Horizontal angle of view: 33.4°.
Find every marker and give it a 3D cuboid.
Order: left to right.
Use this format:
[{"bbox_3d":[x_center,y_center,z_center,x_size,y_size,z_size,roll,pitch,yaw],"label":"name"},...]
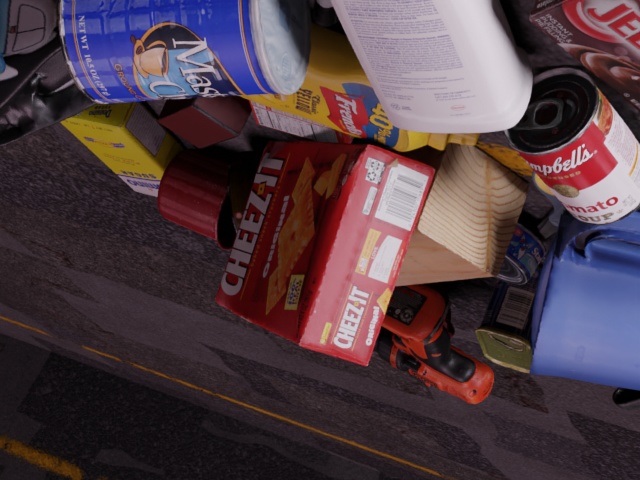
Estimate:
[{"bbox_3d":[0.006,-0.176,0.702,0.020,0.020,0.121,22,163,5],"label":"marker"}]

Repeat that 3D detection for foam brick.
[{"bbox_3d":[-0.099,-0.119,0.944,0.051,0.053,0.078,32,161,-26],"label":"foam brick"}]

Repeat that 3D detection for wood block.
[{"bbox_3d":[0.077,-0.018,0.953,0.090,0.090,0.206,30,161,-23],"label":"wood block"}]

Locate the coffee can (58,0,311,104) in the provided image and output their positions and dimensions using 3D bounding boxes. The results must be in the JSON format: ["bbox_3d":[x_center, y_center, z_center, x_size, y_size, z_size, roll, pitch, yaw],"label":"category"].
[{"bbox_3d":[-0.087,-0.145,0.714,0.140,0.103,0.102,0,155,18],"label":"coffee can"}]

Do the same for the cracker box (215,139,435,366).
[{"bbox_3d":[-0.006,0.001,0.899,0.072,0.164,0.214,20,178,-24],"label":"cracker box"}]

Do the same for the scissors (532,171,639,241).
[{"bbox_3d":[0.191,-0.031,0.894,0.096,0.016,0.202,29,162,-15],"label":"scissors"}]

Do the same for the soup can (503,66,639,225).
[{"bbox_3d":[0.179,-0.063,0.734,0.069,0.068,0.102,7,157,43],"label":"soup can"}]

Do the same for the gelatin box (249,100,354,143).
[{"bbox_3d":[-0.015,-0.114,0.893,0.089,0.030,0.073,18,163,14],"label":"gelatin box"}]

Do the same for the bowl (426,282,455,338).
[{"bbox_3d":[0.085,0.056,1.214,0.162,0.055,0.162,21,162,7],"label":"bowl"}]

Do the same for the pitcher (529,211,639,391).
[{"bbox_3d":[0.292,0.059,0.836,0.243,0.145,0.149,11,-175,12],"label":"pitcher"}]

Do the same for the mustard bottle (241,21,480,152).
[{"bbox_3d":[0.029,-0.112,0.796,0.191,0.058,0.096,21,157,7],"label":"mustard bottle"}]

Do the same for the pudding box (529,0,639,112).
[{"bbox_3d":[0.190,-0.119,0.602,0.113,0.039,0.090,31,161,-22],"label":"pudding box"}]

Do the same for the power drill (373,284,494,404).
[{"bbox_3d":[0.086,0.092,1.122,0.185,0.057,0.187,24,164,30],"label":"power drill"}]

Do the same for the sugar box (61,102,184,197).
[{"bbox_3d":[-0.199,-0.099,1.142,0.093,0.048,0.176,14,159,28],"label":"sugar box"}]

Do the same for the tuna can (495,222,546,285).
[{"bbox_3d":[0.162,0.005,0.980,0.086,0.033,0.086,32,168,8],"label":"tuna can"}]

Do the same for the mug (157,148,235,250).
[{"bbox_3d":[-0.111,-0.049,1.131,0.082,0.093,0.117,22,-162,21],"label":"mug"}]

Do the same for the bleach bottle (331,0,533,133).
[{"bbox_3d":[0.051,-0.160,0.623,0.103,0.068,0.250,2,150,24],"label":"bleach bottle"}]

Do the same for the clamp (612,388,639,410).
[{"bbox_3d":[0.373,0.097,0.945,0.210,0.036,0.164,3,130,13],"label":"clamp"}]

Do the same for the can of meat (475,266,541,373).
[{"bbox_3d":[0.202,0.077,1.080,0.057,0.084,0.102,16,161,23],"label":"can of meat"}]
